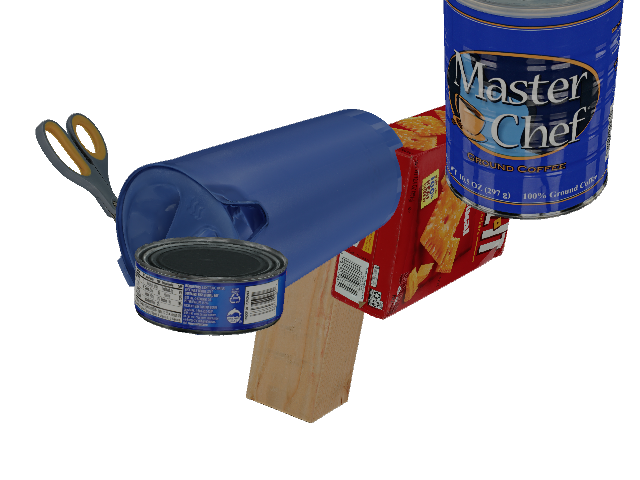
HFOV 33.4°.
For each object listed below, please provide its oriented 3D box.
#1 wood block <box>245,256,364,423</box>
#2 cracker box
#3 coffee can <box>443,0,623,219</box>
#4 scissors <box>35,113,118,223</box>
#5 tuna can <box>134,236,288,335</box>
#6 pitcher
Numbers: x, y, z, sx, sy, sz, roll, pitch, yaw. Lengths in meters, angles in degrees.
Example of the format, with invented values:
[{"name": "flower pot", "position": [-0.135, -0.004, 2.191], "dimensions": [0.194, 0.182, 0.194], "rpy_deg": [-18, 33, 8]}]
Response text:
[{"name": "wood block", "position": [-0.010, 0.081, 1.180], "dimensions": [0.090, 0.206, 0.090], "rpy_deg": [17, 16, 25]}, {"name": "cracker box", "position": [0.109, -0.037, 1.010], "dimensions": [0.072, 0.164, 0.213], "rpy_deg": [26, 31, 32]}, {"name": "coffee can", "position": [0.125, -0.098, 0.636], "dimensions": [0.103, 0.140, 0.103], "rpy_deg": [-4, 38, 3]}, {"name": "scissors", "position": [-0.212, -0.051, 1.093], "dimensions": [0.016, 0.201, 0.096], "rpy_deg": [-27, 26, 27]}, {"name": "tuna can", "position": [-0.062, 0.024, 0.602], "dimensions": [0.086, 0.034, 0.086], "rpy_deg": [4, 14, -1]}, {"name": "pitcher", "position": [-0.042, -0.026, 0.869], "dimensions": [0.149, 0.145, 0.242], "rpy_deg": [30, 36, 28]}]
